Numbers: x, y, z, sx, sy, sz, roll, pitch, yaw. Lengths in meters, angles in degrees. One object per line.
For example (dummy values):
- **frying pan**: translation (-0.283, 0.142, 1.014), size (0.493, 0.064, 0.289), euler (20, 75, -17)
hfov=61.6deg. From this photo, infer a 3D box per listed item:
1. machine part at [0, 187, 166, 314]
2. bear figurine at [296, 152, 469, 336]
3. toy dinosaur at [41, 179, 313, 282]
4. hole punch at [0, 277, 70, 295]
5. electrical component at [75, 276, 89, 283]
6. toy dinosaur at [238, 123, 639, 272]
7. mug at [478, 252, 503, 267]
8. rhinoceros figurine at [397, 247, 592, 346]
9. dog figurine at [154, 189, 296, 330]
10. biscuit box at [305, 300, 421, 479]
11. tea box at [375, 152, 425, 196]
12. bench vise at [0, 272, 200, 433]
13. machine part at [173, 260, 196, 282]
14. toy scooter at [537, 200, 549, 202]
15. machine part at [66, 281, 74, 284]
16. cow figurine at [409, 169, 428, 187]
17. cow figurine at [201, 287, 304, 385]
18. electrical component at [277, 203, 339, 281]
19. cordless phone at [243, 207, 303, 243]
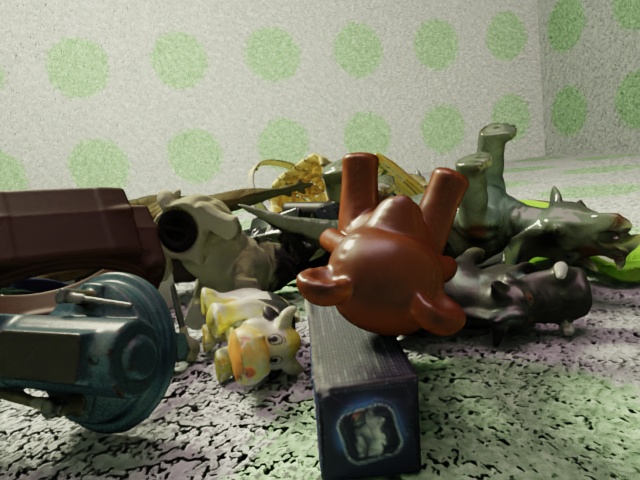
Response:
- **machine part**: translation (-0.268, 0.043, 0.530), size (0.201, 0.087, 0.201), euler (-6, -34, -36)
- **bear figurine**: translation (0.054, -0.005, 0.408), size (0.120, 0.131, 0.196), euler (12, 3, 9)
- **toy dinosaur**: translation (-0.244, -0.017, 0.766), size (0.472, 0.105, 0.198), euler (-10, 7, 22)
- **hole punch**: translation (-0.357, 0.082, 0.673), size (0.142, 0.092, 0.116), euler (-6, 5, 32)
- **electrical component**: translation (-0.318, 0.066, 0.846), size (0.119, 0.047, 0.075), euler (-13, 12, -35)
- **toy dinosaur**: translation (0.124, -0.011, 0.619), size (0.405, 0.192, 0.131), euler (-8, 27, 19)
- **mug**: translation (0.188, 0.003, 0.759), size (0.107, 0.080, 0.110), euler (-15, 15, 0)
- **rhinoceros figurine**: translation (0.149, 0.052, 0.506), size (0.190, 0.073, 0.112), euler (-6, 8, 12)
- **dog figurine**: translation (-0.113, 0.006, 0.669), size (0.121, 0.172, 0.190), euler (-17, 7, 15)
- **biscuit box**: translation (0.023, 0.092, 0.397), size (0.063, 0.059, 0.203), euler (-6, 9, -1)
- **tea box**: translation (0.152, -0.072, 0.936), size (0.170, 0.068, 0.098), euler (43, 14, 21)
- **bench vise**: translation (-0.192, 0.090, 0.430), size (0.224, 0.129, 0.240), euler (-14, -14, 20)
- **machine part**: translation (-0.221, 0.029, 0.974), size (0.179, 0.056, 0.179), euler (-8, 10, 1)
- **toy scooter**: translation (0.323, -0.030, 0.876), size (0.184, 0.075, 0.135), euler (-6, 9, -26)
- **machine part**: translation (-0.435, 0.056, 0.905), size (0.079, 0.079, 0.243), euler (-2, 11, 28)
- **cow figurine**: translation (0.220, -0.076, 1.065), size (0.085, 0.127, 0.195), euler (-11, 12, -38)
- **cow figurine**: translation (-0.053, 0.085, 0.490), size (0.098, 0.068, 0.167), euler (-4, 9, -21)
- **electrical component**: translation (-0.002, -0.002, 0.779), size (0.115, 0.058, 0.134), euler (-23, -19, -38)
- **cordless phone**: translation (-0.103, 0.025, 0.858), size (0.147, 0.088, 0.184), euler (-11, 15, 34)
